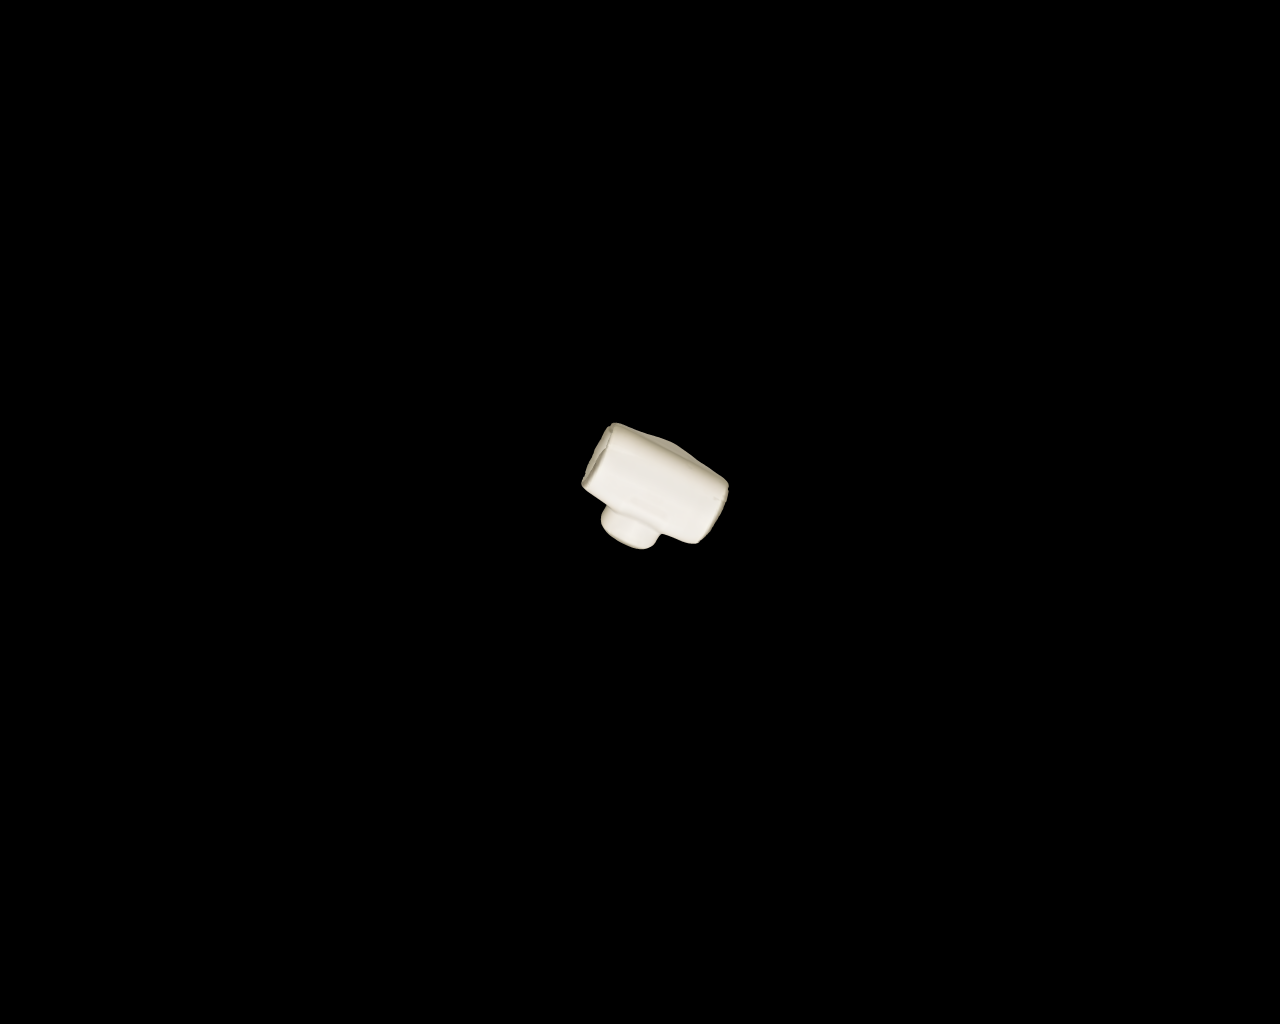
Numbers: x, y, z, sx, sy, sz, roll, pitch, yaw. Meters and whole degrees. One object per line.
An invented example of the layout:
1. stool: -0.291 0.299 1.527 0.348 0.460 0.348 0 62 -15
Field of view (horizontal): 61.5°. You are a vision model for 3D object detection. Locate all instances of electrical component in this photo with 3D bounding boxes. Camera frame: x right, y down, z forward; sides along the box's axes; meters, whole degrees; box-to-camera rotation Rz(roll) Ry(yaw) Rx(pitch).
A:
1. electrical component: 0.001 -0.003 0.650 0.077 0.079 0.043 26 21 -11
